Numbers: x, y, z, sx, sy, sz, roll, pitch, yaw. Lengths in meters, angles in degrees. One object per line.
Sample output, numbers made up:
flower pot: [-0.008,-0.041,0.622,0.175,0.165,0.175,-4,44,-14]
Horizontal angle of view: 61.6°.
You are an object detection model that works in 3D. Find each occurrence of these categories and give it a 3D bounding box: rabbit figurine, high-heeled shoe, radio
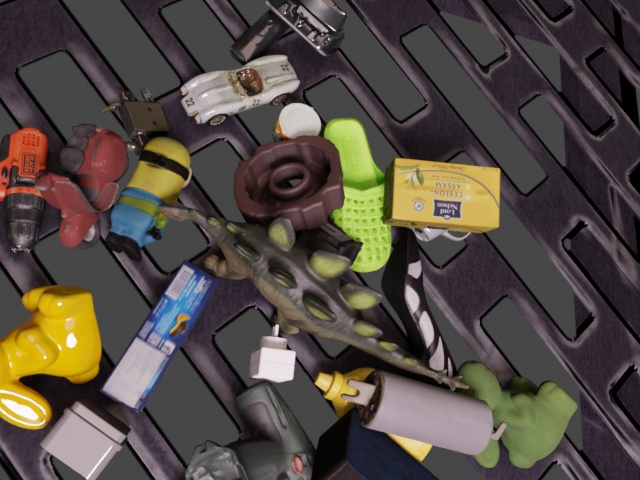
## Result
rabbit figurine: [-0.365,0.140,0.647,0.173,0.122,0.162,-13,106,-46]
high-heeled shoe: [0.172,0.111,0.854,0.145,0.086,0.248,20,71,-17]
radio: [0.095,0.339,0.711,0.229,0.131,0.073,43,105,-9]
rabbit figurine: [0.267,0.257,0.820,0.170,0.121,0.159,33,83,-9]

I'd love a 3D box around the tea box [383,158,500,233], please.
tea box: [0.189,-0.067,0.841,0.170,0.068,0.098,3,82,-7]

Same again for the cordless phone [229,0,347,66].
cordless phone: [-0.055,-0.351,0.938,0.146,0.089,0.184,42,77,-4]

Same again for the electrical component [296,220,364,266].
electrical component: [-0.002,-0.002,0.824,0.119,0.047,0.075,36,21,25]

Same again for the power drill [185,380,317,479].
power drill: [-0.058,0.295,0.667,0.207,0.086,0.232,1,58,-62]

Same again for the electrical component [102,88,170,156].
electrical component: [-0.280,-0.181,0.822,0.078,0.045,0.102,-20,82,-51]

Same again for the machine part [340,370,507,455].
machine part: [0.141,0.233,0.723,0.243,0.079,0.079,19,68,-15]

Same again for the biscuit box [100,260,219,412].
biscuit box: [-0.214,0.128,0.732,0.059,0.063,0.202,31,66,-5]

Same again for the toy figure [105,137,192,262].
toy figure: [-0.242,-0.063,0.769,0.082,0.089,0.180,29,64,-14]

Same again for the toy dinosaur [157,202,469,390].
toy dinosaur: [-0.014,0.075,0.738,0.471,0.198,0.105,33,71,-9]

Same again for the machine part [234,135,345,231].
machine part: [-0.045,-0.083,0.812,0.179,0.056,0.179,-7,49,8]

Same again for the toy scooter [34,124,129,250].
toy scooter: [-0.324,-0.085,0.722,0.075,0.135,0.184,6,71,9]

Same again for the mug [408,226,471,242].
mug: [0.207,-0.041,0.915,0.107,0.081,0.109,-43,94,-14]

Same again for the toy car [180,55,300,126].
toy car: [-0.130,-0.247,0.881,0.202,0.056,0.073,-24,82,-23]
